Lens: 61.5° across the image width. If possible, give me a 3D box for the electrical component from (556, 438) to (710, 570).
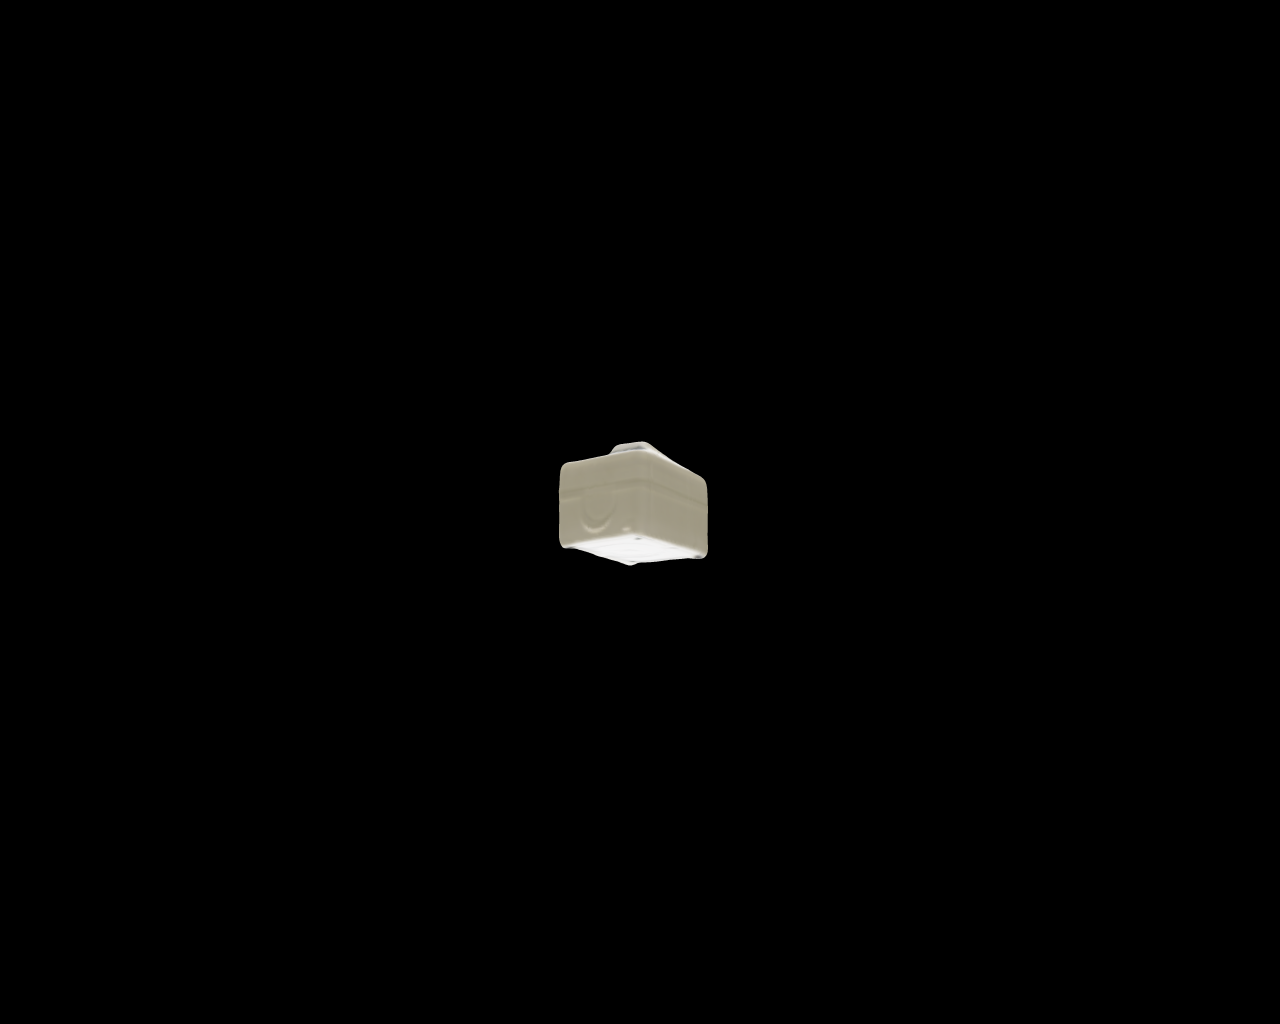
[{"bbox_3d":[0.001,-0.003,0.650,0.061,0.061,0.096,-8,-16,31],"label":"electrical component"}]
